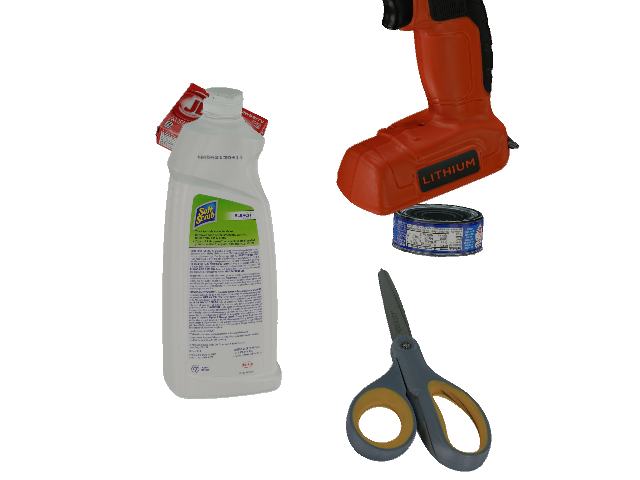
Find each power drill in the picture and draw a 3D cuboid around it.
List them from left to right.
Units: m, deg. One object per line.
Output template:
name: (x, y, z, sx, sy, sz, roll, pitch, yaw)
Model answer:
power drill: (0.042, -0.111, 0.584, 0.184, 0.188, 0.057, -20, 36, -23)

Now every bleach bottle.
bleach bottle: (-0.076, 0.002, 0.868, 0.102, 0.251, 0.068, -3, 20, -21)

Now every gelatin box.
gelatin box: (-0.107, -0.109, 1.057, 0.089, 0.073, 0.030, 27, -39, 3)

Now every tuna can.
tuna can: (0.111, -0.011, 1.007, 0.086, 0.034, 0.086, 2, 13, -1)

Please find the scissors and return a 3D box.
scissors: (0.041, 0.081, 0.700, 0.096, 0.016, 0.202, -8, 34, -21)
